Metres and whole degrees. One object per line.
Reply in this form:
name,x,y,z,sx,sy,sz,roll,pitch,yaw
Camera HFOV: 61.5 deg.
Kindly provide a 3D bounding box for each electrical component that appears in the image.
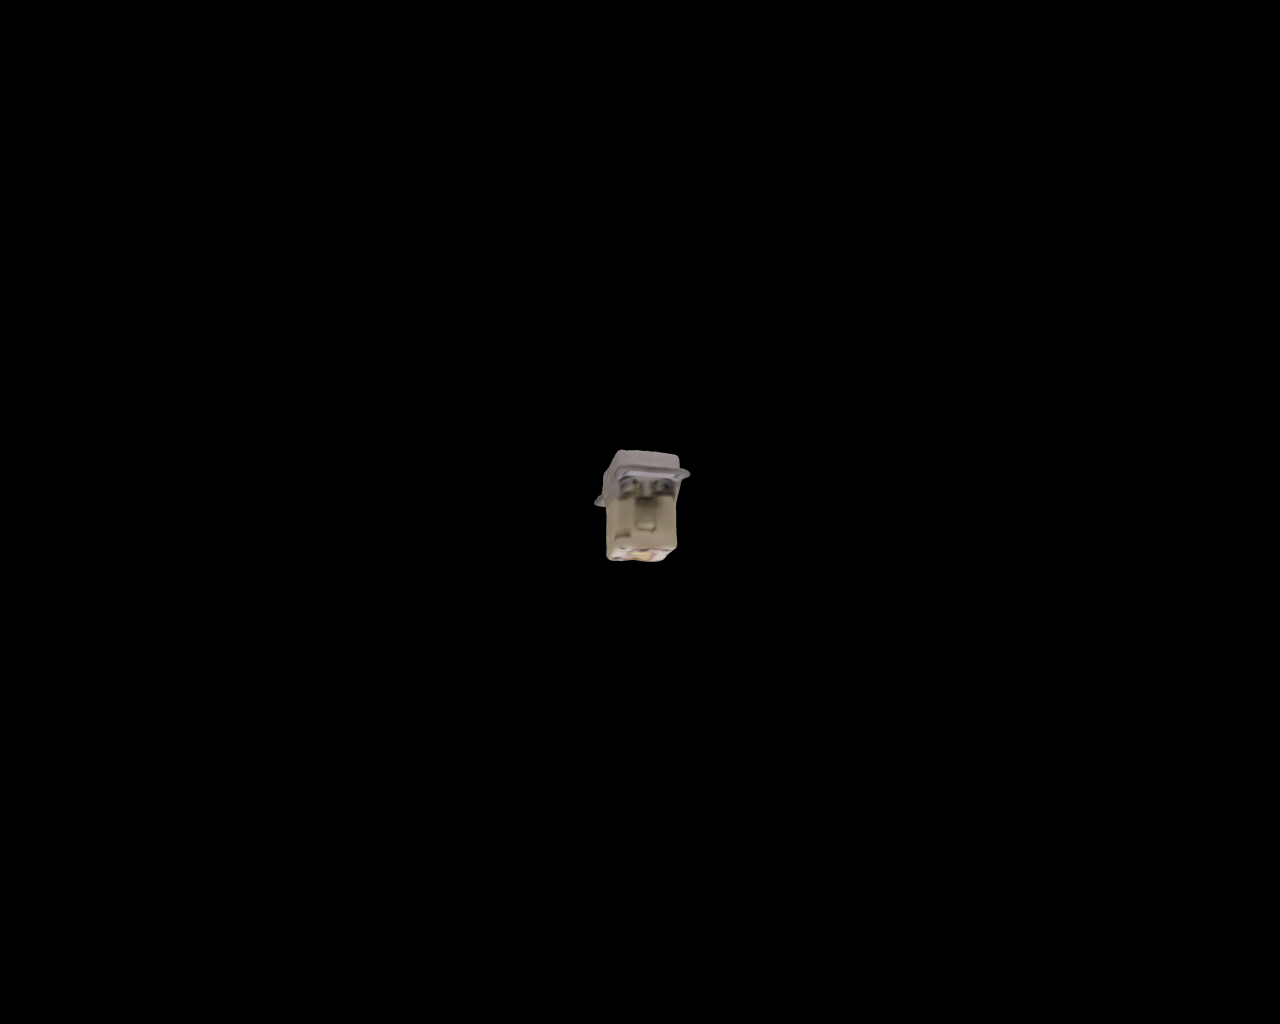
electrical component,0.001,-0.003,0.650,0.042,0.064,0.081,3,-16,-11
